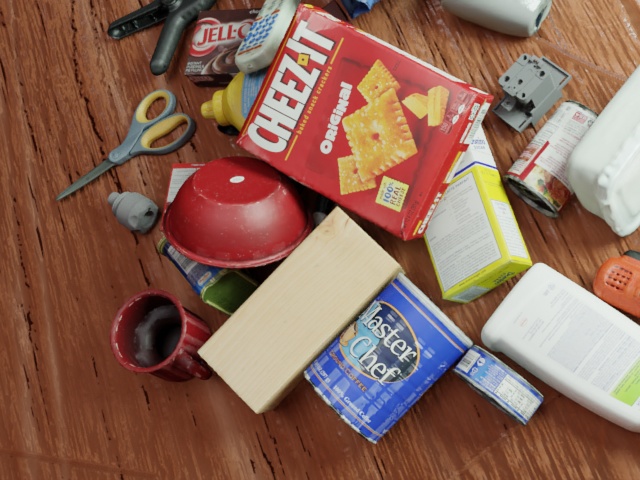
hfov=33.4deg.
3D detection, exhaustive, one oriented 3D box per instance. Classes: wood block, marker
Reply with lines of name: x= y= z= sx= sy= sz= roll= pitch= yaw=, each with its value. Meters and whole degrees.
wood block: x=-0.017 y=0.074 z=1.108 sx=0.091 sy=0.090 sz=0.206 roll=44 pitch=91 yaw=11
marker: x=-0.008 y=0.001 z=1.181 sx=0.020 sy=0.020 sz=0.121 roll=9 pitch=75 yaw=25

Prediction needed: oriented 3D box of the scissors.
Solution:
scissors: x=-0.248 y=-0.123 z=1.328 sx=0.202 sy=0.016 sz=0.096 roll=-20 pitch=64 yaw=15

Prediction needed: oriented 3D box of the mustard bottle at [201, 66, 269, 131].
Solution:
mustard bottle: x=-0.045 y=-0.158 z=1.191 sx=0.192 sy=0.058 sz=0.096 roll=-6 pitch=68 yaw=21

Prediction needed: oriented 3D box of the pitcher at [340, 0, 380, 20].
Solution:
pitcher: x=0.099 y=-0.370 z=1.190 sx=0.243 sy=0.145 sz=0.149 roll=-29 pitch=103 yaw=6

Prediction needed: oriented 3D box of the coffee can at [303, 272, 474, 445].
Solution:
coffee can: x=0.068 y=0.117 z=1.060 sx=0.140 sy=0.102 sz=0.103 roll=-46 pitch=61 yaw=2

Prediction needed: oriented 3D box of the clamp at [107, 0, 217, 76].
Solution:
clamp: x=-0.180 y=-0.285 z=1.346 sx=0.171 sy=0.039 sz=0.120 roll=-41 pitch=61 yaw=4

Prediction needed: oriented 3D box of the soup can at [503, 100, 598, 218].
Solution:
soup can: x=0.243 y=-0.082 z=1.081 sx=0.069 sy=0.068 sz=0.102 roll=37 pitch=87 yaw=29

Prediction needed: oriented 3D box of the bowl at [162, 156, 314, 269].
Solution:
bowl: x=-0.086 y=-0.041 z=1.122 sx=0.162 sy=0.055 sz=0.162 roll=1 pitch=38 yaw=-1

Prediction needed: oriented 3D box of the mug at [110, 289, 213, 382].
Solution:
mug: x=-0.161 y=0.115 z=1.167 sx=0.117 sy=0.081 sz=0.093 roll=33 pitch=86 yaw=29

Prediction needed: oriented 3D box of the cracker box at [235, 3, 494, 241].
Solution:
cracker box: x=0.042 y=-0.120 z=1.084 sx=0.214 sy=0.072 sz=0.164 roll=30 pitch=104 yaw=17

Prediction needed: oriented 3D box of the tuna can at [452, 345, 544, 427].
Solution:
tuna can: x=0.170 y=0.139 z=1.020 sx=0.086 sy=0.086 sz=0.034 roll=36 pitch=85 yaw=29

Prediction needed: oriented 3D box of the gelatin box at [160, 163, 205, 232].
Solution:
gelatin box: x=-0.142 y=-0.046 z=1.248 sx=0.073 sy=0.030 sz=0.089 roll=0 pitch=69 yaw=21

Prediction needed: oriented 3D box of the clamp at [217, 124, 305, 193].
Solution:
clamp: x=-0.016 y=-0.126 z=1.221 sx=0.210 sy=0.036 sz=0.165 roll=-37 pitch=61 yaw=8

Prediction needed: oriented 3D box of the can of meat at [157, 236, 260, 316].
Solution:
can of meat: x=-0.119 y=0.031 z=1.171 sx=0.057 sy=0.102 sz=0.084 roll=-43 pitch=63 yaw=3

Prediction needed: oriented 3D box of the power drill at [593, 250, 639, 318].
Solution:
power drill: x=0.375 y=0.010 z=0.998 sx=0.185 sy=0.057 sz=0.187 roll=27 pitch=83 yaw=28

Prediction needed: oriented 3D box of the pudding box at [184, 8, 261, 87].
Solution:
pudding box: x=-0.102 y=-0.234 z=1.295 sx=0.114 sy=0.039 sz=0.090 roll=3 pitch=72 yaw=23

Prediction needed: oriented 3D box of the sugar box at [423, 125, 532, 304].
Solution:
sugar box: x=0.146 y=-0.033 z=1.101 sx=0.093 sy=0.048 sz=0.176 roll=-34 pitch=57 yaw=37

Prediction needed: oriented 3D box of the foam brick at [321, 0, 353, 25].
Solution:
foam brick: x=0.005 y=-0.229 z=1.243 sx=0.078 sy=0.051 sz=0.053 roll=-32 pitch=63 yaw=9

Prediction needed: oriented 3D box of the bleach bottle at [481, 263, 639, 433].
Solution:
bleach bottle: x=0.278 y=0.130 z=0.993 sx=0.251 sy=0.068 sz=0.102 roll=38 pitch=89 yaw=27
